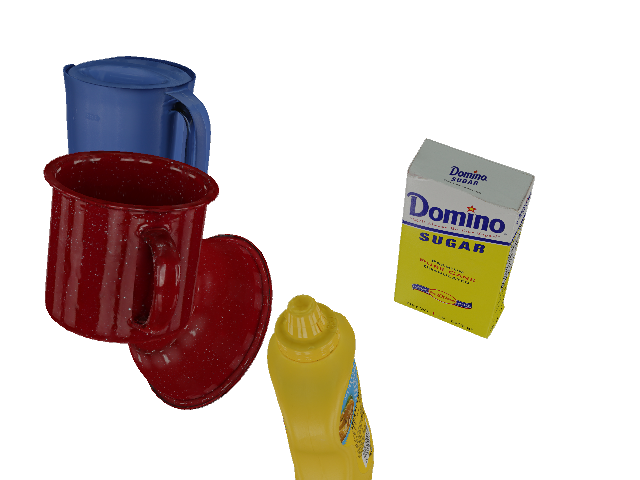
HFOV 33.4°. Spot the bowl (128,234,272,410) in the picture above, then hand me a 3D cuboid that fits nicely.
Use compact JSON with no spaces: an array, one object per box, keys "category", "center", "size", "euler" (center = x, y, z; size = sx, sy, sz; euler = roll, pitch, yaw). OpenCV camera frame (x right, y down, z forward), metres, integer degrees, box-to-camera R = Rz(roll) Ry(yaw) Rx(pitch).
[{"category":"bowl","center":[-0.118,0.062,0.922],"size":[0.162,0.162,0.055],"euler":[0,-20,43]}]

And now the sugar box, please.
[{"category":"sugar box","center":[0.113,0.003,0.876],"size":[0.093,0.048,0.176],"euler":[21,-33,16]}]

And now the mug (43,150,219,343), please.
[{"category":"mug","center":[-0.101,0.008,0.573],"size":[0.093,0.081,0.117],"euler":[-3,24,-30]}]

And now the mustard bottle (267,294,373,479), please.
[{"category":"mustard bottle","center":[0.000,0.104,0.725],"size":[0.058,0.096,0.191],"euler":[1,-42,10]}]

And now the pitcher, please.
[{"category":"pitcher","center":[-0.194,-0.063,1.117],"size":[0.145,0.243,0.149],"euler":[1,23,-10]}]
